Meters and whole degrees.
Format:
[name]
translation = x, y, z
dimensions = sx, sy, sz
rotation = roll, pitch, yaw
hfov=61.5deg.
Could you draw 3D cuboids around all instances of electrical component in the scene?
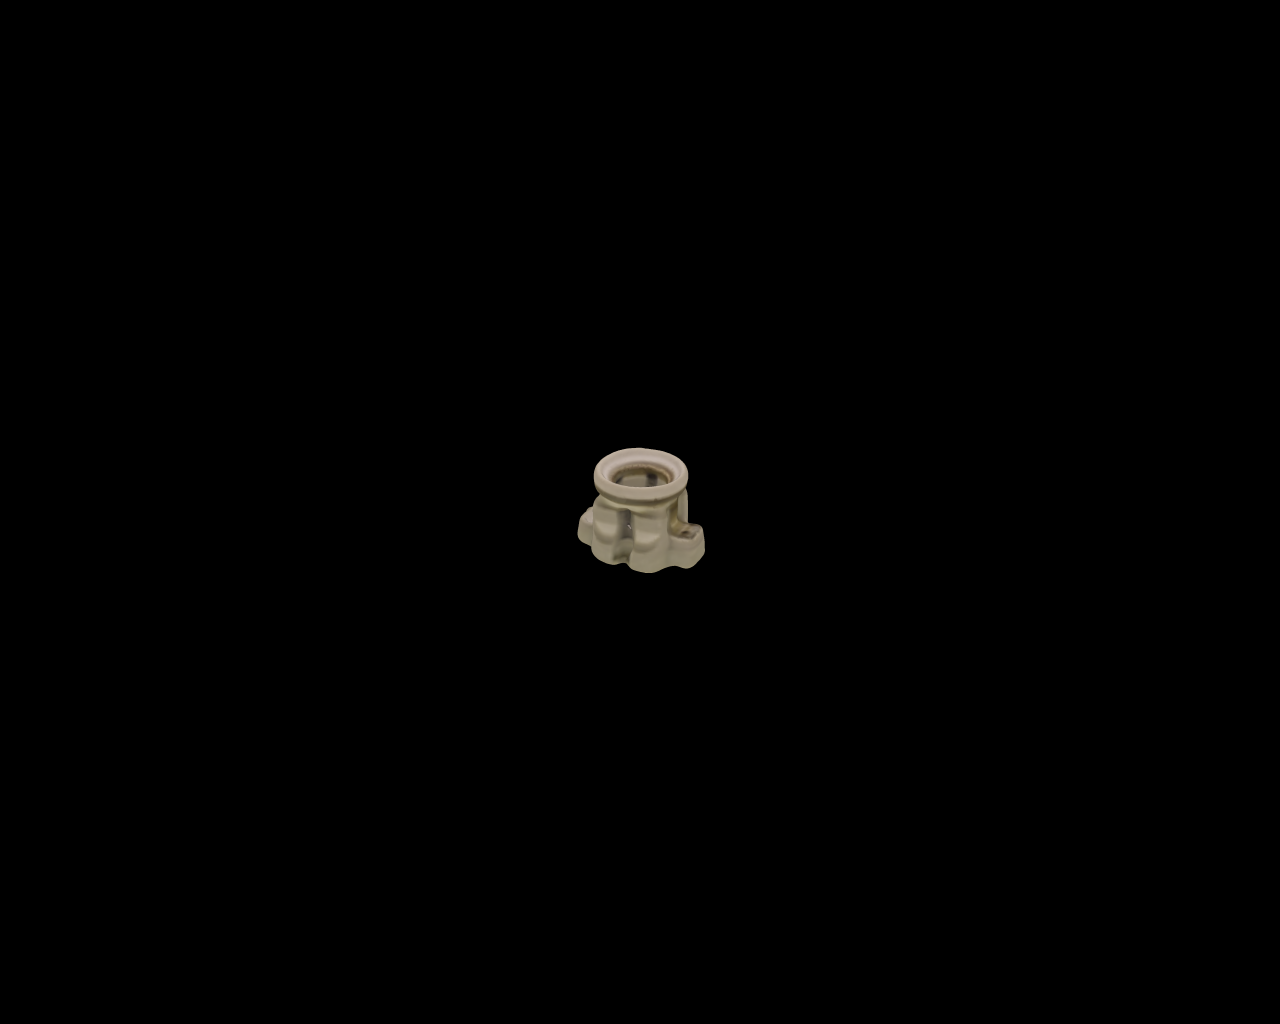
[electrical component]
translation = 0.001, -0.003, 0.650
dimensions = 0.078, 0.056, 0.058
rotation = 13, 32, 22
